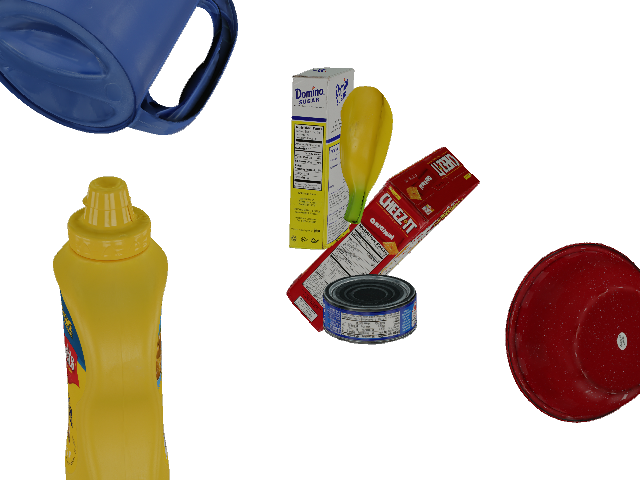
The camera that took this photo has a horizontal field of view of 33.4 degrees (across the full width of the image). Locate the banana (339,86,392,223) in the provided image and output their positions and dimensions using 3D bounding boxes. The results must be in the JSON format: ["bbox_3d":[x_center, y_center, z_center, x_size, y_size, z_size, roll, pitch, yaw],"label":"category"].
[{"bbox_3d":[0.030,-0.085,0.823,0.037,0.070,0.197,24,25,-7],"label":"banana"}]

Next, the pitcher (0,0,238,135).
[{"bbox_3d":[-0.142,-0.205,0.837,0.145,0.242,0.149,10,-35,26],"label":"pitcher"}]

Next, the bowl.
[{"bbox_3d":[0.244,0.084,0.927,0.161,0.162,0.055,0,3,-21],"label":"bowl"}]

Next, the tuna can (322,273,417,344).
[{"bbox_3d":[0.044,0.060,0.960,0.086,0.034,0.086,-2,20,0],"label":"tuna can"}]

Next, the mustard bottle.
[{"bbox_3d":[-0.110,0.056,0.568,0.058,0.192,0.096,-3,29,-14],"label":"mustard bottle"}]

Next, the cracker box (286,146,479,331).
[{"bbox_3d":[0.072,-0.004,1.272,0.214,0.072,0.164,-48,-8,34],"label":"cracker box"}]

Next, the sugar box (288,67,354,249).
[{"bbox_3d":[0.001,-0.085,1.094,0.048,0.176,0.093,4,14,17],"label":"sugar box"}]
